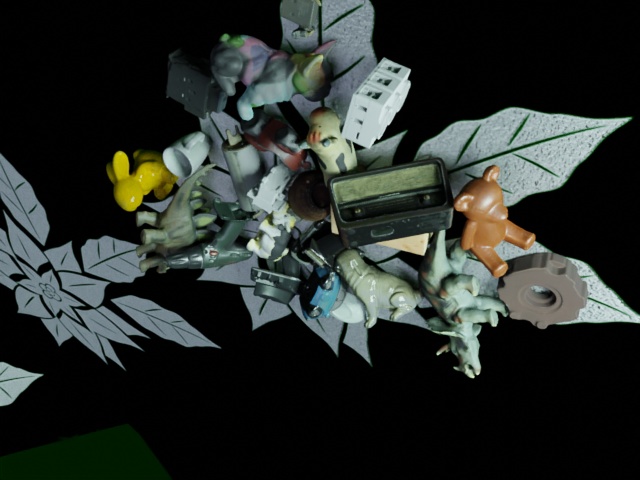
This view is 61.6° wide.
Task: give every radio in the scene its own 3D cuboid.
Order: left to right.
[{"bbox_3d":[0.135,-0.070,1.029,0.230,0.131,0.073,-11,146,6],"label":"radio"}]

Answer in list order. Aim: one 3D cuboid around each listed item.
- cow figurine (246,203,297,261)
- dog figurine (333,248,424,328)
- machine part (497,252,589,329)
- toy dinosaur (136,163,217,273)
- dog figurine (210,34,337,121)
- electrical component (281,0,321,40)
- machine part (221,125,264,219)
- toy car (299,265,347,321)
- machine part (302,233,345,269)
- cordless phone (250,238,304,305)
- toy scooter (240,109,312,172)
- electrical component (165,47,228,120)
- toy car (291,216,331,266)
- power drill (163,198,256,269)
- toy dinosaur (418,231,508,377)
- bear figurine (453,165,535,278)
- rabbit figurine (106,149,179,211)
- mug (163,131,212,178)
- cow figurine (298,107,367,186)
[{"bbox_3d":[-0.105,-0.018,1.326,0.098,0.068,0.167,37,128,-1],"label":"cow figurine"},{"bbox_3d":[0.137,0.090,1.283,0.172,0.121,0.190,-23,100,6],"label":"dog figurine"},{"bbox_3d":[0.462,0.106,1.122,0.180,0.056,0.179,16,134,17],"label":"machine part"},{"bbox_3d":[-0.371,-0.035,1.391,0.105,0.198,0.471,66,149,24],"label":"toy dinosaur"},{"bbox_3d":[-0.078,-0.329,1.004,0.219,0.108,0.191,-18,116,36],"label":"dog figurine"},{"bbox_3d":[-0.033,-0.407,0.943,0.078,0.045,0.102,28,138,3],"label":"electrical component"},{"bbox_3d":[-0.168,-0.153,1.241,0.079,0.079,0.242,8,133,25],"label":"machine part"},{"bbox_3d":[0.016,0.130,1.383,0.103,0.109,0.161,12,120,-29],"label":"toy car"},{"bbox_3d":[0.022,0.018,1.240,0.084,0.039,0.139,44,135,-10],"label":"machine part"},{"bbox_3d":[-0.117,0.068,1.432,0.147,0.089,0.184,13,123,21],"label":"cordless phone"},{"bbox_3d":[-0.082,-0.201,1.130,0.184,0.075,0.135,33,175,41],"label":"toy scooter"},{"bbox_3d":[-0.260,-0.328,1.146,0.134,0.058,0.114,28,140,6],"label":"electrical component"},{"bbox_3d":[-0.003,-0.004,1.297,0.073,0.056,0.201,34,135,-11],"label":"toy car"},{"bbox_3d":[-0.261,-0.006,1.357,0.086,0.232,0.207,55,132,39],"label":"power drill"},{"bbox_3d":[0.287,0.111,1.195,0.192,0.131,0.404,-13,115,38],"label":"toy dinosaur"},{"bbox_3d":[0.322,-0.036,0.996,0.132,0.120,0.195,44,170,28],"label":"bear figurine"},{"bbox_3d":[-0.454,-0.152,1.344,0.162,0.173,0.122,44,141,-19],"label":"rabbit figurine"},{"bbox_3d":[-0.296,-0.212,1.239,0.081,0.107,0.109,35,135,-3],"label":"mug"},{"bbox_3d":[0.023,-0.174,1.068,0.086,0.127,0.194,1,132,26],"label":"cow figurine"}]
